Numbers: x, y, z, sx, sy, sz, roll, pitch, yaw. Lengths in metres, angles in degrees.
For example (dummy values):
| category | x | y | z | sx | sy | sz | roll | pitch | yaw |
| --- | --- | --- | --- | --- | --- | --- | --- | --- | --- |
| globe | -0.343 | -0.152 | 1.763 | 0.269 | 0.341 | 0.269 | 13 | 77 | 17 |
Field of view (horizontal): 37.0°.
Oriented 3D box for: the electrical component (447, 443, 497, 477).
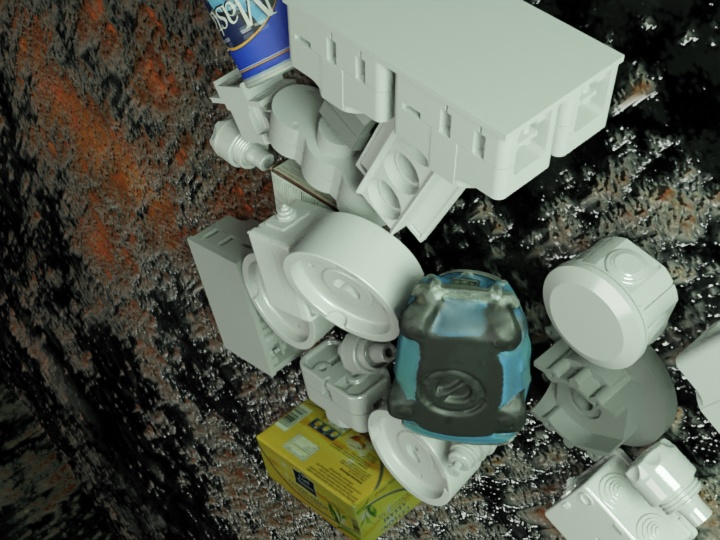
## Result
| category | x | y | z | sx | sy | sz | roll | pitch | yaw |
| --- | --- | --- | --- | --- | --- | --- | --- | --- | --- |
| electrical component | 0.099 | 0.147 | 0.936 | 0.040 | 0.078 | 0.040 | 25 | 142 | 21 |

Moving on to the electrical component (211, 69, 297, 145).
| category | x | y | z | sx | sy | sz | roll | pitch | yaw |
| --- | --- | --- | --- | --- | --- | --- | --- | --- | --- |
| electrical component | -0.089 | -0.146 | 0.945 | 0.081 | 0.042 | 0.063 | 16 | 136 | 51 |

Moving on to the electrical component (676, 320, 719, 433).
| category | x | y | z | sx | sy | sz | roll | pitch | yaw |
| --- | --- | --- | --- | --- | --- | --- | --- | --- | --- |
| electrical component | 0.244 | 0.071 | 0.654 | 0.089 | 0.050 | 0.055 | 52 | 151 | 7 |

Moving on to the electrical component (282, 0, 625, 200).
| category | x | y | z | sx | sy | sz | roll | pitch | yaw |
| --- | --- | --- | --- | --- | --- | --- | --- | --- | --- |
| electrical component | 0.053 | -0.128 | 0.674 | 0.186 | 0.105 | 0.060 | 38 | 148 | 29 |

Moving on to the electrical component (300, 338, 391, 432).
| category | x | y | z | sx | sy | sz | roll | pitch | yaw |
| --- | --- | --- | --- | --- | --- | --- | --- | --- | --- |
| electrical component | -0.012 | 0.120 | 1.097 | 0.095 | 0.054 | 0.059 | 28 | 142 | 40 |

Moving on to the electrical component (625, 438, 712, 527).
| category | x | y | z | sx | sy | sz | roll | pitch | yaw |
| --- | --- | --- | --- | --- | --- | --- | --- | --- | --- |
| electrical component | 0.227 | 0.157 | 0.779 | 0.062 | 0.043 | 0.043 | 48 | 151 | 11 |

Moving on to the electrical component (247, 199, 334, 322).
| category | x | y | z | sx | sy | sz | roll | pitch | yaw |
| --- | --- | --- | --- | --- | --- | --- | --- | --- | --- |
| electrical component | -0.047 | -0.013 | 0.918 | 0.061 | 0.062 | 0.096 | 21 | 136 | 42 |

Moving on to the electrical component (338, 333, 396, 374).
| category | x | y | z | sx | sy | sz | roll | pitch | yaw |
| --- | --- | --- | --- | --- | --- | --- | --- | --- | --- |
| electrical component | 0.011 | 0.079 | 1.029 | 0.062 | 0.043 | 0.043 | -5 | 116 | 57 |

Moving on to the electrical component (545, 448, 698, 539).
| category | x | y | z | sx | sy | sz | roll | pitch | yaw |
| --- | --- | --- | --- | --- | --- | --- | --- | --- | --- |
| electrical component | 0.204 | 0.201 | 0.856 | 0.099 | 0.048 | 0.099 | 48 | 151 | 13 |

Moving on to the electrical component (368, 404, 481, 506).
| category | x | y | z | sx | sy | sz | roll | pitch | yaw |
| --- | --- | --- | --- | --- | --- | --- | --- | --- | --- |
| electrical component | 0.066 | 0.160 | 1.012 | 0.108 | 0.060 | 0.108 | 38 | 147 | 30 |

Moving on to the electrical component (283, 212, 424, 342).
| category | x | y | z | sx | sy | sz | roll | pitch | yaw |
| --- | --- | --- | --- | --- | --- | --- | --- | --- | --- |
| electrical component | 0.000 | 0.000 | 0.856 | 0.108 | 0.060 | 0.108 | 28 | 155 | 14 |

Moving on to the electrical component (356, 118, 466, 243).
| category | x | y | z | sx | sy | sz | roll | pitch | yaw |
| --- | --- | --- | --- | --- | --- | --- | --- | --- | --- |
| electrical component | 0.050 | -0.083 | 0.774 | 0.078 | 0.063 | 0.121 | 51 | 152 | 9 |

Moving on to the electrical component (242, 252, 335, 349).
| category | x | y | z | sx | sy | sz | roll | pitch | yaw |
| --- | --- | --- | --- | --- | --- | --- | --- | --- | --- |
| electrical component | -0.057 | 0.016 | 1.048 | 0.108 | 0.060 | 0.108 | 38 | 147 | 30 |

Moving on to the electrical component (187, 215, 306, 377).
| category | x | y | z | sx | sy | sz | roll | pitch | yaw |
| --- | --- | --- | --- | --- | --- | --- | --- | --- | --- |
| electrical component | -0.114 | 0.025 | 1.144 | 0.089 | 0.062 | 0.150 | 25 | 140 | 43 |

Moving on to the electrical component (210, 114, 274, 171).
| category | x | y | z | sx | sy | sz | roll | pitch | yaw |
| --- | --- | --- | --- | --- | --- | --- | --- | --- | --- |
| electrical component | -0.106 | -0.114 | 1.003 | 0.062 | 0.043 | 0.043 | 37 | 147 | 29 |

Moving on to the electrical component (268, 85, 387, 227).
| category | x | y | z | sx | sy | sz | roll | pitch | yaw |
| --- | --- | --- | --- | --- | --- | --- | --- | --- | --- |
| electrical component | -0.018 | -0.103 | 0.868 | 0.138 | 0.052 | 0.073 | 45 | 150 | 19 |

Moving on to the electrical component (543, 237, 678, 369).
| category | x | y | z | sx | sy | sz | roll | pitch | yaw |
| --- | --- | --- | --- | --- | --- | --- | --- | --- | --- |
| electrical component | 0.167 | 0.022 | 0.719 | 0.080 | 0.051 | 0.080 | 38 | 147 | 30 |
